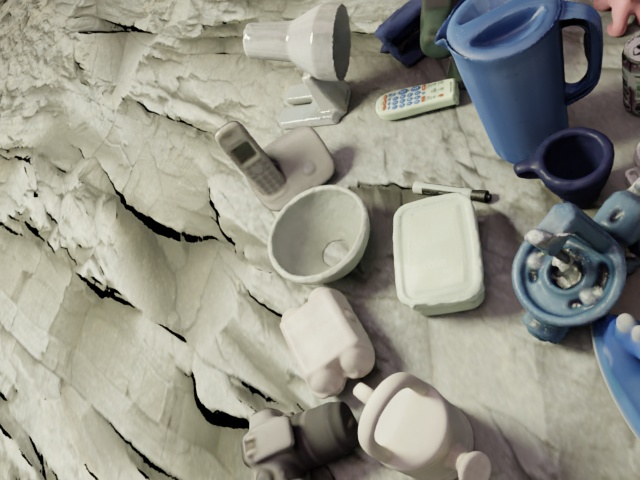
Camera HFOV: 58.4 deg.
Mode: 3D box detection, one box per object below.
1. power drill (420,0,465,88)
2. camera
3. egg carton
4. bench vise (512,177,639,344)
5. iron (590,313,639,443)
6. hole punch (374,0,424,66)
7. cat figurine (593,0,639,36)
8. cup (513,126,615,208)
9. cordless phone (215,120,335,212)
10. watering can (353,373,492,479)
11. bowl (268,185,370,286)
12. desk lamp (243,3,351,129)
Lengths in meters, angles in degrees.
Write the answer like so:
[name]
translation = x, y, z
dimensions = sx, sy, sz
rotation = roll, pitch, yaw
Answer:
[power drill]
translation = 0.210, -0.351, 0.886
dimensions = 0.075, 0.209, 0.230
rotation = -1, 62, 29
[camera]
translation = -0.021, 0.268, 0.720
dimensions = 0.136, 0.101, 0.143
rotation = -26, 53, 14
[egg carton]
translation = 0.010, 0.140, 0.799
dimensions = 0.107, 0.070, 0.150
rotation = -37, 51, 5
[bench vise]
translation = 0.283, -0.003, 0.632
dimensions = 0.121, 0.220, 0.207
rotation = 19, 73, 36
[iron]
translation = 0.351, 0.147, 0.556
dimensions = 0.118, 0.142, 0.257
rotation = -38, 51, 5
[hole punch]
translation = 0.152, -0.381, 1.013
dimensions = 0.108, 0.091, 0.100
rotation = -40, 51, 3
[cat figurine]
translation = 0.435, -0.385, 0.838
dimensions = 0.067, 0.118, 0.127
rotation = -21, 54, 17
[cup]
translation = 0.317, -0.081, 0.740
dimensions = 0.117, 0.095, 0.091
rotation = -7, 59, 26
[cordless phone]
translation = -0.073, -0.144, 0.939
dimensions = 0.147, 0.186, 0.094
rotation = -35, 51, 7
[watering can]
translation = 0.105, 0.205, 0.627
dimensions = 0.172, 0.195, 0.101
rotation = 2, 64, 30
[bowl]
translation = 0.008, 0.003, 0.878
dimensions = 0.167, 0.075, 0.167
rotation = -14, 57, 22
[desk lamp]
translation = -0.022, -0.296, 0.981
dimensions = 0.202, 0.214, 0.118
rotation = -1, 62, 29
